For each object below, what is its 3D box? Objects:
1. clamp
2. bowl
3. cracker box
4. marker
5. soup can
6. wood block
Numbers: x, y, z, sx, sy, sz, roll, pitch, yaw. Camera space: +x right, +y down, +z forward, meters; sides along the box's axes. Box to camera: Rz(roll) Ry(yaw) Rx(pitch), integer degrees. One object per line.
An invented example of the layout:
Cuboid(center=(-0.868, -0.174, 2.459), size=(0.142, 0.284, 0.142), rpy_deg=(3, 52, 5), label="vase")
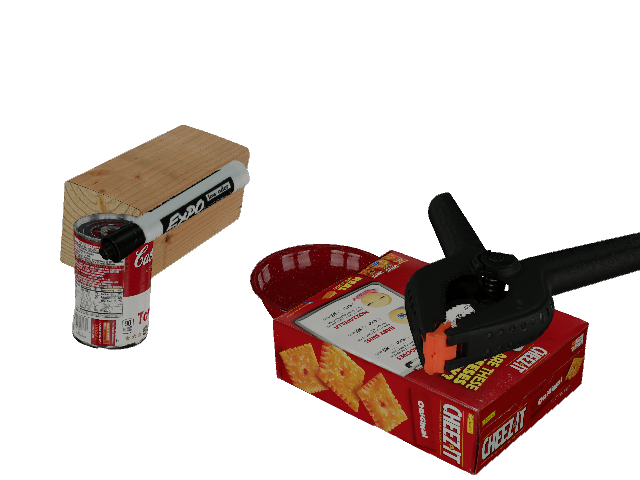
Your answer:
Cuboid(center=(0.108, 0.023, 0.707), size=(0.165, 0.036, 0.209), rpy_deg=(16, 31, 32), label="clamp")
Cuboid(center=(0.004, 0.064, 1.166), size=(0.162, 0.055, 0.162), rpy_deg=(1, 28, -1), label="bowl")
Cuboid(center=(0.091, 0.095, 0.908), size=(0.214, 0.072, 0.163), rpy_deg=(21, 36, 38), label="cracker box")
Cuboid(center=(-0.094, -0.019, 0.692), size=(0.020, 0.020, 0.120), rpy_deg=(0, 27, 48), label="marker")
Cuboid(center=(-0.180, 0.035, 0.922), size=(0.068, 0.102, 0.068), rpy_deg=(6, 20, -2), label="soup can")
Cuboid(center=(-0.165, -0.040, 1.095), size=(0.090, 0.091, 0.205), rpy_deg=(21, 29, 18), label="wood block")
